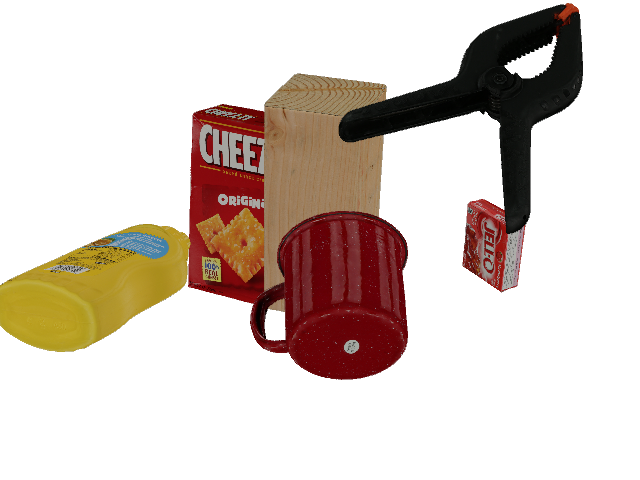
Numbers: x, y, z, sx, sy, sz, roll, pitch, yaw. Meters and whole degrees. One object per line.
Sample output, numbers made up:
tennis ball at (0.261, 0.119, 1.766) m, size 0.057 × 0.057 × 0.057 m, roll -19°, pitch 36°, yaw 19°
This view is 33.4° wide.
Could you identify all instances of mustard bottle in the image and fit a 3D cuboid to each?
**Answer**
mustard bottle at (-0.164, 0.028, 0.862) m, size 0.096 × 0.058 × 0.191 m, roll 4°, pitch 19°, yaw 26°

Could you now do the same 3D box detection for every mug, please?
mug at (0.005, 0.044, 0.730) m, size 0.117 × 0.081 × 0.093 m, roll -16°, pitch -44°, yaw 15°

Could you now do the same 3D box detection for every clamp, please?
clamp at (0.141, -0.102, 0.807) m, size 0.165 × 0.209 × 0.036 m, roll 40°, pitch -21°, yaw 28°

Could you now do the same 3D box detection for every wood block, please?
wood block at (0.003, -0.038, 0.987) m, size 0.091 × 0.206 × 0.090 m, roll 10°, pitch 29°, yaw 15°

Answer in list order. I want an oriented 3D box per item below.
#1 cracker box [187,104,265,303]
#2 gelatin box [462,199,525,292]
cracker box at (-0.067, -0.035, 1.217) m, size 0.164 × 0.214 × 0.072 m, roll 13°, pitch 22°, yaw 26°
gelatin box at (0.203, 0.005, 1.261) m, size 0.030 × 0.089 × 0.073 m, roll -16°, pitch 32°, yaw -28°
